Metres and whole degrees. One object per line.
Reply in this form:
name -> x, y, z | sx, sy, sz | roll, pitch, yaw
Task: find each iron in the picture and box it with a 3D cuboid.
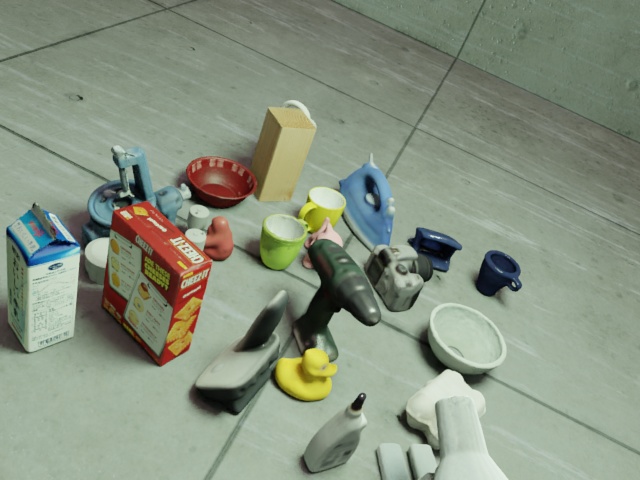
iron -> 0.136, -0.090, 1.392 | 0.119, 0.141, 0.257 | 3, 41, -25

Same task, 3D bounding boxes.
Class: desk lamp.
desk lamp -> 0.176, 0.337, 0.818 | 0.118, 0.213, 0.203 | 9, 39, -19

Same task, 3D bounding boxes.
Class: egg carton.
egg carton -> 0.223, 0.297, 1.014 | 0.107, 0.069, 0.151 | 42, 40, 23

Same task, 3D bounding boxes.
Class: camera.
camera -> 0.191, 0.070, 1.256 | 0.137, 0.101, 0.143 | -1, 42, -29

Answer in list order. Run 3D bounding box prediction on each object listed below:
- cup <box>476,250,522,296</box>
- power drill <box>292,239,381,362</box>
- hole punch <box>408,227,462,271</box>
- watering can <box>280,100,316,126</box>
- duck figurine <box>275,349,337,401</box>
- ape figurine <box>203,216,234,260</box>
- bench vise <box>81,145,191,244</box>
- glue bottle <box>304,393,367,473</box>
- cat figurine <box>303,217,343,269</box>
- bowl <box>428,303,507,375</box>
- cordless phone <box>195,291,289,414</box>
cup -> 0.420, 0.095, 1.353 | 0.092, 0.095, 0.117 | -4, 44, -32
power drill -> 0.023, 0.118, 1.014 | 0.076, 0.208, 0.229 | 1, 42, -27
hole punch -> 0.280, 0.006, 1.392 | 0.109, 0.091, 0.101 | 18, 36, -7
watering can -> -0.077, -0.267, 1.454 | 0.101, 0.194, 0.173 | 24, 36, 1
duck figurine -> -0.020, 0.217, 0.969 | 0.104, 0.086, 0.077 | 20, 36, -5
ape figurine -> -0.205, -0.010, 1.150 | 0.076, 0.092, 0.078 | 41, 40, 23
bench vise -> -0.342, -0.097, 1.076 | 0.121, 0.219, 0.208 | 33, 37, 13
glue bottle -> 0.035, 0.280, 0.847 | 0.078, 0.173, 0.037 | -3, 44, -31
cat figurine -> 0.011, 0.004, 1.227 | 0.067, 0.117, 0.127 | 15, 37, -11
bowl -> 0.282, 0.210, 1.151 | 0.168, 0.074, 0.167 | 15, 37, -11
cordless phone -> -0.114, 0.166, 0.899 | 0.094, 0.185, 0.148 | 29, 37, 8
